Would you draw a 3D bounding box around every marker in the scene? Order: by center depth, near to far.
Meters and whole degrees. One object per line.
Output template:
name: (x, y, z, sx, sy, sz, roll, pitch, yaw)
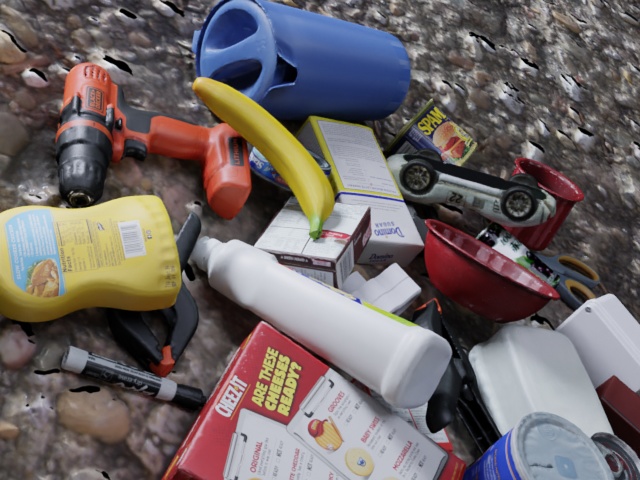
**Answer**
marker: (-0.148, 0.113, 0.859, 0.121, 0.020, 0.020, 22, 40, -21)

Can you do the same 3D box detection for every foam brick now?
foam brick: (0.317, 0.193, 1.131, 0.078, 0.053, 0.051, 42, 38, 4)

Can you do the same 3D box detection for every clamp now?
clamp: (-0.140, 0.038, 0.923, 0.120, 0.039, 0.171, -10, 62, -26)
clamp: (0.123, 0.133, 1.012, 0.164, 0.036, 0.210, 42, 22, -45)

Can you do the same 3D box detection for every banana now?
banana: (-0.045, -0.088, 1.041, 0.198, 0.037, 0.069, 50, 21, 9)

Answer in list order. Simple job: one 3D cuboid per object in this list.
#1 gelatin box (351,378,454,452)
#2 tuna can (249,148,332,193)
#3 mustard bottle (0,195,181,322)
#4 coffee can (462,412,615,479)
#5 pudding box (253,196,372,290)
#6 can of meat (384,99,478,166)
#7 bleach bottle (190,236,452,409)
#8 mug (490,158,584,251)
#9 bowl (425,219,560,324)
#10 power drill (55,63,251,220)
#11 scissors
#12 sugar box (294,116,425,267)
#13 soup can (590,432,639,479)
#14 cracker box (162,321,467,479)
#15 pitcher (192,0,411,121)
gelatin box: (0.072, 0.163, 0.979, 0.073, 0.030, 0.089, 7, 45, -34)
tuna can: (-0.032, -0.078, 1.117, 0.086, 0.034, 0.086, 23, 16, -7)
mustard bottle: (-0.213, 0.017, 0.850, 0.191, 0.058, 0.096, -6, 63, -22)
coffee can: (0.164, 0.225, 0.897, 0.102, 0.140, 0.103, 22, 40, -20)
pudding box: (-0.007, 0.001, 1.044, 0.090, 0.039, 0.113, 7, 31, 18)
can of meat: (0.138, -0.114, 1.304, 0.084, 0.058, 0.102, 42, 37, 1)
bleach bottle: (-0.012, 0.060, 0.934, 0.251, 0.068, 0.102, 27, 0, 24)
mug: (0.259, -0.046, 1.302, 0.093, 0.082, 0.117, 25, 24, -5)
bowl: (0.168, 0.041, 1.118, 0.162, 0.055, 0.162, 28, 10, -6)
power drill: (-0.160, -0.081, 1.020, 0.187, 0.057, 0.184, 18, 41, -25)
scissors: (0.264, 0.038, 1.280, 0.201, 0.016, 0.096, 14, 42, -29)
sugar box: (0.040, -0.053, 1.168, 0.093, 0.048, 0.176, 7, 51, -35)
soup can: (0.242, 0.232, 0.985, 0.068, 0.102, 0.068, 22, 40, -20)
cracker box: (-0.003, 0.192, 0.846, 0.213, 0.072, 0.164, 34, 42, -5)
pitcher: (-0.019, -0.200, 1.219, 0.242, 0.145, 0.149, -1, 64, -45)
